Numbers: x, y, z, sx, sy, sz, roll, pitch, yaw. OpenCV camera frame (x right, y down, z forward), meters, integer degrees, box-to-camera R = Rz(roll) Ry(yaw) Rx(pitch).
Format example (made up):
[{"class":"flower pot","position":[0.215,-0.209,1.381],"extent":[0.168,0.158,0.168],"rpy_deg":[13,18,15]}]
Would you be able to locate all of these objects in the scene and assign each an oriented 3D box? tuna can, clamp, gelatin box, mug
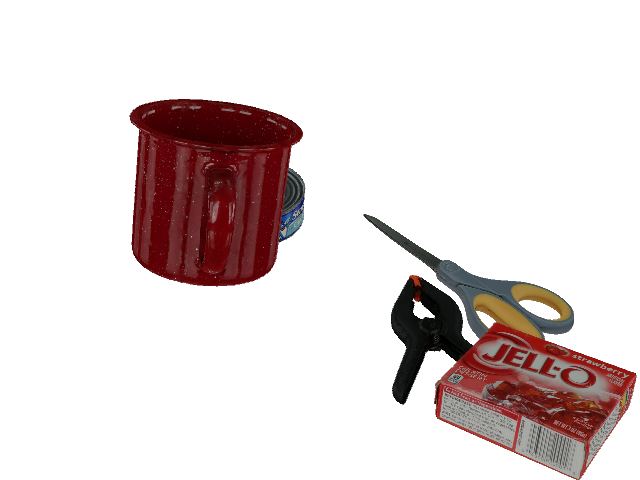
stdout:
[{"class":"tuna can","position":[-0.056,-0.033,0.933],"extent":[0.086,0.034,0.086],"rpy_deg":[1,38,-1]},{"class":"clamp","position":[0.132,0.107,1.161],"extent":[0.120,0.171,0.039],"rpy_deg":[3,-45,-6]},{"class":"gelatin box","position":[0.119,0.085,0.592],"extent":[0.089,0.030,0.073],"rpy_deg":[21,34,28]},{"class":"mug","position":[-0.058,-0.022,0.576],"extent":[0.093,0.081,0.117],"rpy_deg":[3,21,-14]}]

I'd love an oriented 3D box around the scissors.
[{"class":"scissors","position":[0.124,0.027,0.858],"extent":[0.096,0.016,0.202],"rpy_deg":[-10,39,-27]}]
